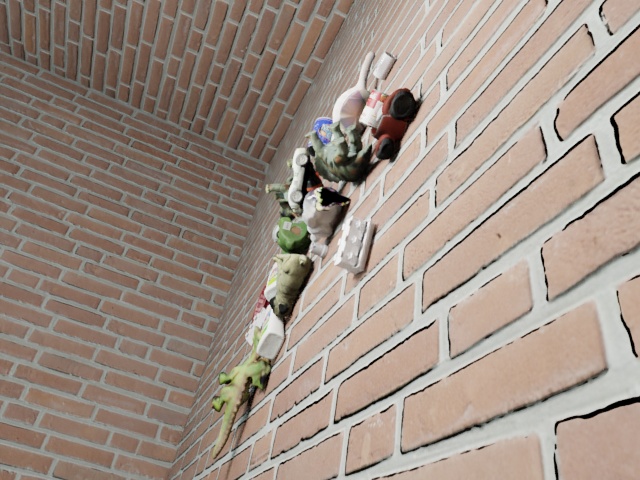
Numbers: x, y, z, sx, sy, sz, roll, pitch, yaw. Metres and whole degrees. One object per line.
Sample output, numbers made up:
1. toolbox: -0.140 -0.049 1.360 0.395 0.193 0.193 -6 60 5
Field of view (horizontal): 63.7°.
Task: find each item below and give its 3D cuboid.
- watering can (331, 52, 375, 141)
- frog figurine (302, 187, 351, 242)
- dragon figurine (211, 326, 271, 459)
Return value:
1. watering can: 0.120 -0.473 1.724 0.227 0.103 0.345 -121 53 -73
2. frog figurine: 0.005 -0.077 1.538 0.139 0.124 0.156 -37 -20 -39
3. dragon figurine: -0.240 0.471 1.658 0.238 0.121 0.421 -45 27 40
